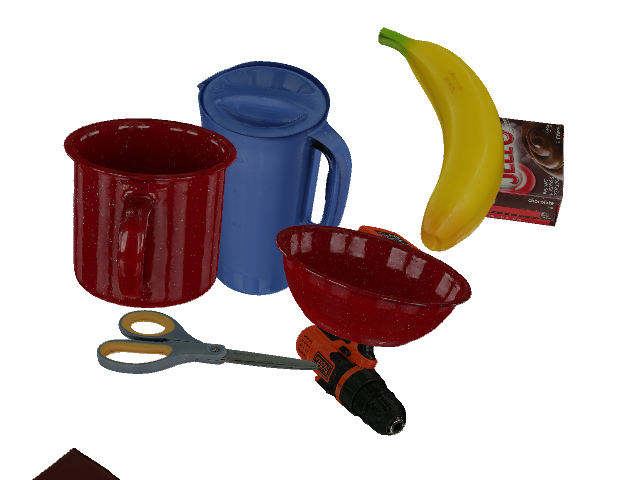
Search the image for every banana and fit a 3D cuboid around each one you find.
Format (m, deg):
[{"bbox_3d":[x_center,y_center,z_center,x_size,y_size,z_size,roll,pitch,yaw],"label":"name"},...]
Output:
[{"bbox_3d":[0.082,-0.065,0.674,0.069,0.198,0.037,-4,-44,-5],"label":"banana"}]

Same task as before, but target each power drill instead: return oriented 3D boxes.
[{"bbox_3d":[0.058,0.092,1.147,0.057,0.188,0.185,12,18,-41],"label":"power drill"}]

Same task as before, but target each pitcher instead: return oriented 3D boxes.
[{"bbox_3d":[-0.055,-0.054,1.141,0.145,0.243,0.149,-5,43,-10],"label":"pitcher"}]

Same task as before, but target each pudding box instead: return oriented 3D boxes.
[{"bbox_3d":[0.171,-0.065,0.962,0.090,0.039,0.113,8,40,6],"label":"pudding box"}]

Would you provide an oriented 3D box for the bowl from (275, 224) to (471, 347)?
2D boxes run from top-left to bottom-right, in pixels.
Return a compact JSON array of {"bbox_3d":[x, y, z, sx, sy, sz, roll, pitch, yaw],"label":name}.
[{"bbox_3d":[0.036,0.041,0.854,0.162,0.055,0.162,14,16,-4],"label":"bowl"}]

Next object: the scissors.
[{"bbox_3d":[-0.108,0.096,1.008,0.201,0.016,0.096,-1,32,-10],"label":"scissors"}]

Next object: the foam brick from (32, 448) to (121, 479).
[{"bbox_3d":[-0.094,0.137,0.452,0.078,0.051,0.052,25,45,32],"label":"foam brick"}]

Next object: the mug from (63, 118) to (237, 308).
[{"bbox_3d":[-0.095,-0.010,0.584,0.093,0.081,0.117,4,24,-5],"label":"mug"}]
